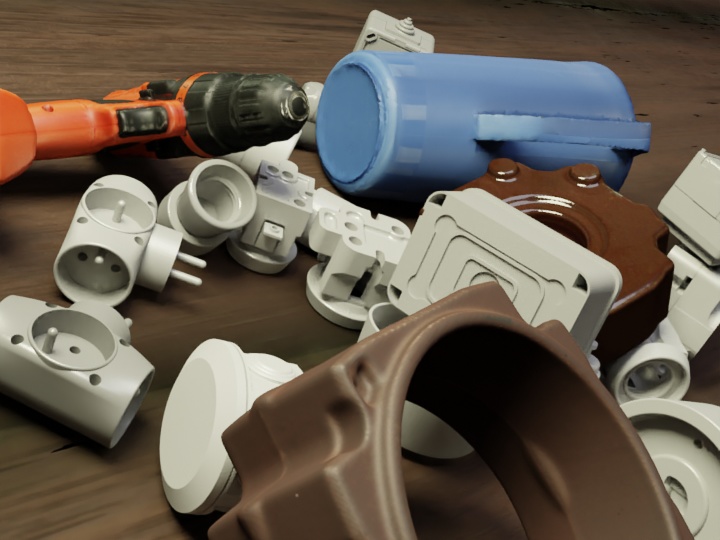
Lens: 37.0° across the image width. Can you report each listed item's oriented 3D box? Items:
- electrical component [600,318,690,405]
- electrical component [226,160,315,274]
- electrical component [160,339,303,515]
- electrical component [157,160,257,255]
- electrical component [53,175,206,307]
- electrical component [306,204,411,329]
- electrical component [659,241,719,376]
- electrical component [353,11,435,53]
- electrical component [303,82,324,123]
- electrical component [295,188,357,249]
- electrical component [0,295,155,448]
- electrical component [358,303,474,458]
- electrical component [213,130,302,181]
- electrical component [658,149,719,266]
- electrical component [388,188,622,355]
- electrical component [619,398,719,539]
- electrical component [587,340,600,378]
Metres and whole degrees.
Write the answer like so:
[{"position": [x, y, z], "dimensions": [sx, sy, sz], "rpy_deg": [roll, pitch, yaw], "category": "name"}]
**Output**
[{"position": [0.191, 0.062, 0.737], "dimensions": [0.078, 0.058, 0.057], "rpy_deg": [16, 29, -18], "category": "electrical component"}, {"position": [-0.057, -0.032, 0.688], "dimensions": [0.048, 0.055, 0.066], "rpy_deg": [20, 31, -12], "category": "electrical component"}, {"position": [-0.058, 0.076, 0.504], "dimensions": [0.051, 0.080, 0.080], "rpy_deg": [16, 32, -29], "category": "electrical component"}, {"position": [-0.094, -0.037, 0.655], "dimensions": [0.045, 0.055, 0.045], "rpy_deg": [13, 65, -30], "category": "electrical component"}, {"position": [-0.127, -0.011, 0.615], "dimensions": [0.079, 0.044, 0.077], "rpy_deg": [21, 31, -12], "category": "electrical component"}, {"position": [0.000, 0.000, 0.683], "dimensions": [0.078, 0.057, 0.058], "rpy_deg": [17, 32, -16], "category": "electrical component"}, {"position": [0.235, 0.028, 0.789], "dimensions": [0.056, 0.089, 0.050], "rpy_deg": [36, 32, 15], "category": "electrical component"}, {"position": [0.024, -0.178, 0.931], "dimensions": [0.062, 0.096, 0.061], "rpy_deg": [23, 31, -7], "category": "electrical component"}, {"position": [-0.022, -0.129, 0.884], "dimensions": [0.061, 0.035, 0.035], "rpy_deg": [21, 31, -14], "category": "electrical component"}, {"position": [-0.035, -0.038, 0.729], "dimensions": [0.078, 0.040, 0.040], "rpy_deg": [28, 31, 2], "category": "electrical component"}, {"position": [-0.138, 0.040, 0.529], "dimensions": [0.077, 0.044, 0.079], "rpy_deg": [27, 31, 0], "category": "electrical component"}, {"position": [0.043, 0.059, 0.621], "dimensions": [0.099, 0.064, 0.099], "rpy_deg": [20, 31, -12], "category": "electrical component"}, {"position": [-0.073, -0.088, 0.764], "dimensions": [0.047, 0.055, 0.055], "rpy_deg": [28, 30, -6], "category": "electrical component"}, {"position": [0.268, -0.040, 0.774], "dimensions": [0.096, 0.061, 0.061], "rpy_deg": [4, 36, -48], "category": "electrical component"}, {"position": [0.084, 0.009, 0.619], "dimensions": [0.113, 0.078, 0.057], "rpy_deg": [33, 20, 27], "category": "electrical component"}, {"position": [0.179, 0.123, 0.592], "dimensions": [0.060, 0.108, 0.108], "rpy_deg": [3, 38, -45], "category": "electrical component"}, {"position": [0.126, 0.077, 0.650], "dimensions": [0.040, 0.078, 0.040], "rpy_deg": [12, 21, -5], "category": "electrical component"}]
